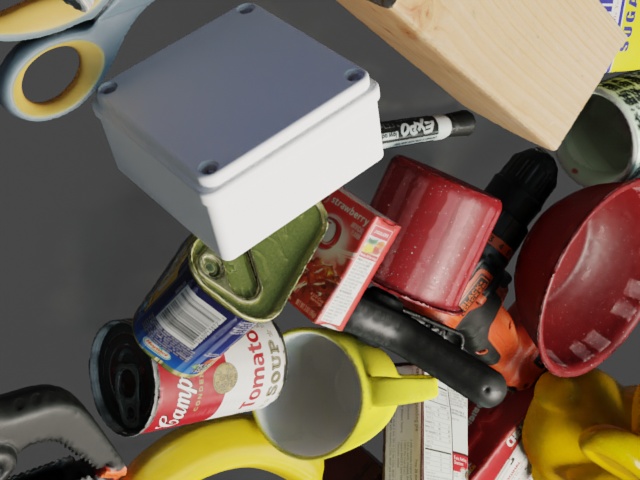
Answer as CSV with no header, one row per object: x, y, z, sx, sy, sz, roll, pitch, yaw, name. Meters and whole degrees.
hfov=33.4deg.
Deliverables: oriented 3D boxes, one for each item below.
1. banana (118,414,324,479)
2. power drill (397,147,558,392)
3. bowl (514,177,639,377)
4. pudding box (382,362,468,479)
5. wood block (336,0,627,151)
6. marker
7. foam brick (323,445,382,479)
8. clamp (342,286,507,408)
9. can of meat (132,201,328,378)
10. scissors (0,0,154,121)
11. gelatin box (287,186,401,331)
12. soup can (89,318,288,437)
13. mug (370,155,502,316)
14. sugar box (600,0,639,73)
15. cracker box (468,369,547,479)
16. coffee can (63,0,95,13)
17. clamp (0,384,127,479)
-0.060,0.152,0.726,0.197,0.069,0.037,11,148,-43,banana
0.148,0.034,0.849,0.184,0.057,0.187,-51,138,2,power drill
0.196,0.020,0.799,0.161,0.055,0.162,-24,128,-34,bowl
0.084,0.159,0.844,0.089,0.039,0.113,28,58,-54,pudding box
0.088,-0.142,0.632,0.205,0.090,0.091,26,98,-50,wood block
0.060,-0.073,0.711,0.120,0.020,0.020,-13,126,-39,marker
0.020,0.204,0.849,0.078,0.053,0.051,-49,141,-5,foam brick
0.041,0.053,0.716,0.039,0.171,0.120,-59,-178,0,clamp
-0.052,0.018,0.589,0.084,0.057,0.102,-42,-167,44,can of meat
-0.085,-0.115,0.538,0.201,0.016,0.096,-16,130,-37,scissors
-0.004,0.001,0.645,0.030,0.089,0.073,21,102,-48,gelatin box
-0.078,0.077,0.645,0.102,0.069,0.068,-3,120,-44,soup can
0.072,-0.006,0.728,0.081,0.093,0.117,-66,170,8,mug
0.226,-0.172,0.782,0.175,0.048,0.093,-14,127,-40,sugar box
0.194,0.188,0.997,0.164,0.072,0.213,-50,140,-6,cracker box
-0.090,-0.177,0.418,0.140,0.103,0.102,-52,141,-2,coffee can
-0.188,0.111,0.585,0.209,0.036,0.165,8,111,-49,clamp
